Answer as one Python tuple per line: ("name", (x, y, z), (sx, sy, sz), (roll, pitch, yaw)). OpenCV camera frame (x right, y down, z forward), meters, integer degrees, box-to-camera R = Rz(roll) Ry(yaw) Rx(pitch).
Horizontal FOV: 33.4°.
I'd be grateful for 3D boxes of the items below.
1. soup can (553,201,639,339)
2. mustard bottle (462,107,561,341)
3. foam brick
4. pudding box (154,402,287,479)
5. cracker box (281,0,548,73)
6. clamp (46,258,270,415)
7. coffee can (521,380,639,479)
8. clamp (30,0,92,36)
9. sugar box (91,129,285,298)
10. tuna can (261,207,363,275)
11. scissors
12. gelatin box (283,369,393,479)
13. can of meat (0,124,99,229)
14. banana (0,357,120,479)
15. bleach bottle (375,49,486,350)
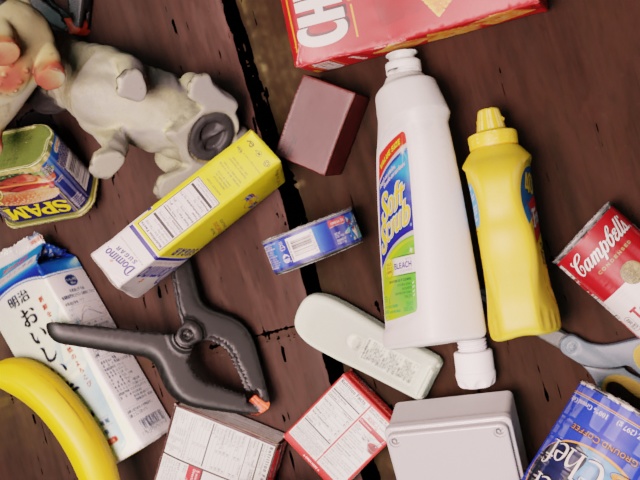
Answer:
("soup can", (0.251, 0.027, 0.872), (0.102, 0.068, 0.068), (43, 106, 9))
("mustard bottle", (0.154, -0.015, 0.880), (0.058, 0.096, 0.191), (-11, 83, 16))
("foam brick", (0.002, -0.102, 0.946), (0.053, 0.051, 0.078), (24, 102, 15))
("pudding box", (-0.095, 0.210, 1.017), (0.113, 0.039, 0.090), (19, 100, 13))
("cracker box", (0.068, -0.247, 0.899), (0.214, 0.072, 0.164), (-12, 91, 19))
("clamp", (-0.123, 0.081, 0.996), (0.210, 0.036, 0.164), (36, 73, -2))
("coffee can", (0.216, 0.197, 0.846), (0.103, 0.102, 0.140), (31, 88, 12))
("clamp", (-0.277, -0.271, 1.025), (0.120, 0.039, 0.171), (-17, 90, 20))
("sugar box", (-0.112, -0.020, 0.940), (0.176, 0.093, 0.048), (-41, 83, -4))
("tuna can", (-0.006, 0.001, 0.942), (0.086, 0.086, 0.034), (-21, 91, 18))
("scissors", (0.234, 0.082, 0.910), (0.202, 0.016, 0.096), (45, 105, 9))
("gelatin box", (0.023, 0.174, 0.980), (0.073, 0.030, 0.089), (45, 104, 9))
("can of meat", (-0.276, -0.061, 1.015), (0.102, 0.084, 0.057), (-9, 56, 18))
("banana", (-0.238, 0.173, 0.981), (0.198, 0.037, 0.070), (45, 123, 9))
("bleach bottle", (0.082, -0.036, 0.912), (0.068, 0.103, 0.251), (-4, 82, -22))
